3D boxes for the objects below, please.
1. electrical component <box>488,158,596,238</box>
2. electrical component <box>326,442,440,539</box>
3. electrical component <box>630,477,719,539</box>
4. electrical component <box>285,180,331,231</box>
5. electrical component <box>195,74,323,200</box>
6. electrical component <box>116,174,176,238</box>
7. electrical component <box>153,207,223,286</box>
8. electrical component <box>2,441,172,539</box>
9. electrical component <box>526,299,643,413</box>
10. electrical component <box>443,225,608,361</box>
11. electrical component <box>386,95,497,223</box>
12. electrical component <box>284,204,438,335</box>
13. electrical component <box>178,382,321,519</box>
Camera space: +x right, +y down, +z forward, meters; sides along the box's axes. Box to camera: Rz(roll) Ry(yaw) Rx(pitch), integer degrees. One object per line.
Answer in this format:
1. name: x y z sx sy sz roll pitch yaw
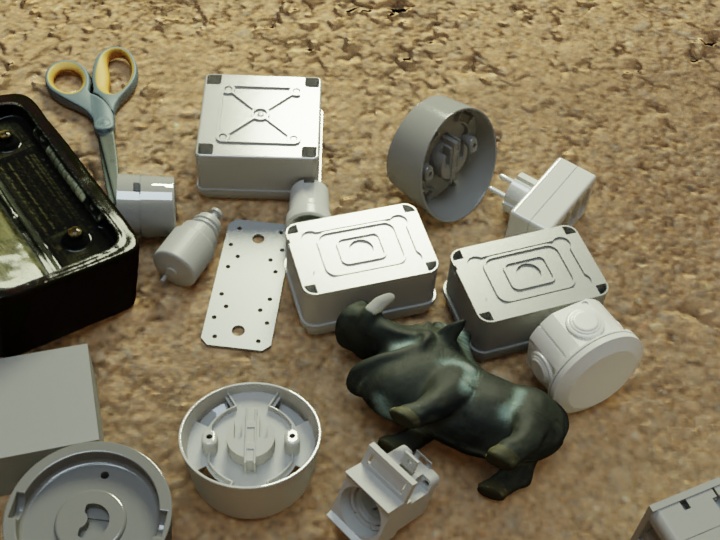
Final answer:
1. electrical component: 0.148 -0.060 0.933 0.076 0.047 0.083 31 56 20
2. electrical component: 0.018 0.156 0.741 0.042 0.081 0.064 41 38 26
3. electrical component: 0.274 0.174 0.716 0.186 0.105 0.060 -17 54 -16
4. electrical component: -0.044 -0.050 0.921 0.040 0.040 0.046 1 46 -3
5. electrical component: -0.088 -0.120 0.963 0.109 0.056 0.108 2 51 -2
6. electrical component: -0.180 -0.053 0.907 0.047 0.055 0.055 -1 51 -8
7. electrical component: -0.138 -0.022 0.892 0.040 0.040 0.078 22 53 14
8. electrical component: -0.177 0.176 0.718 0.108 0.060 0.108 1 51 -2
9. electrical component: 0.169 0.065 0.814 0.080 0.080 0.051 -20 50 -18
10. electrical component: 0.131 0.019 0.863 0.113 0.057 0.078 -13 53 -13
11. electrical component: 0.072 -0.099 0.933 0.064 0.099 0.099 35 57 30
12. electrical component: 0.000 0.000 0.871 0.113 0.057 0.078 -11 52 -12
13. electrical component: -0.077 0.125 0.762 0.099 0.064 0.099 1 51 -2
